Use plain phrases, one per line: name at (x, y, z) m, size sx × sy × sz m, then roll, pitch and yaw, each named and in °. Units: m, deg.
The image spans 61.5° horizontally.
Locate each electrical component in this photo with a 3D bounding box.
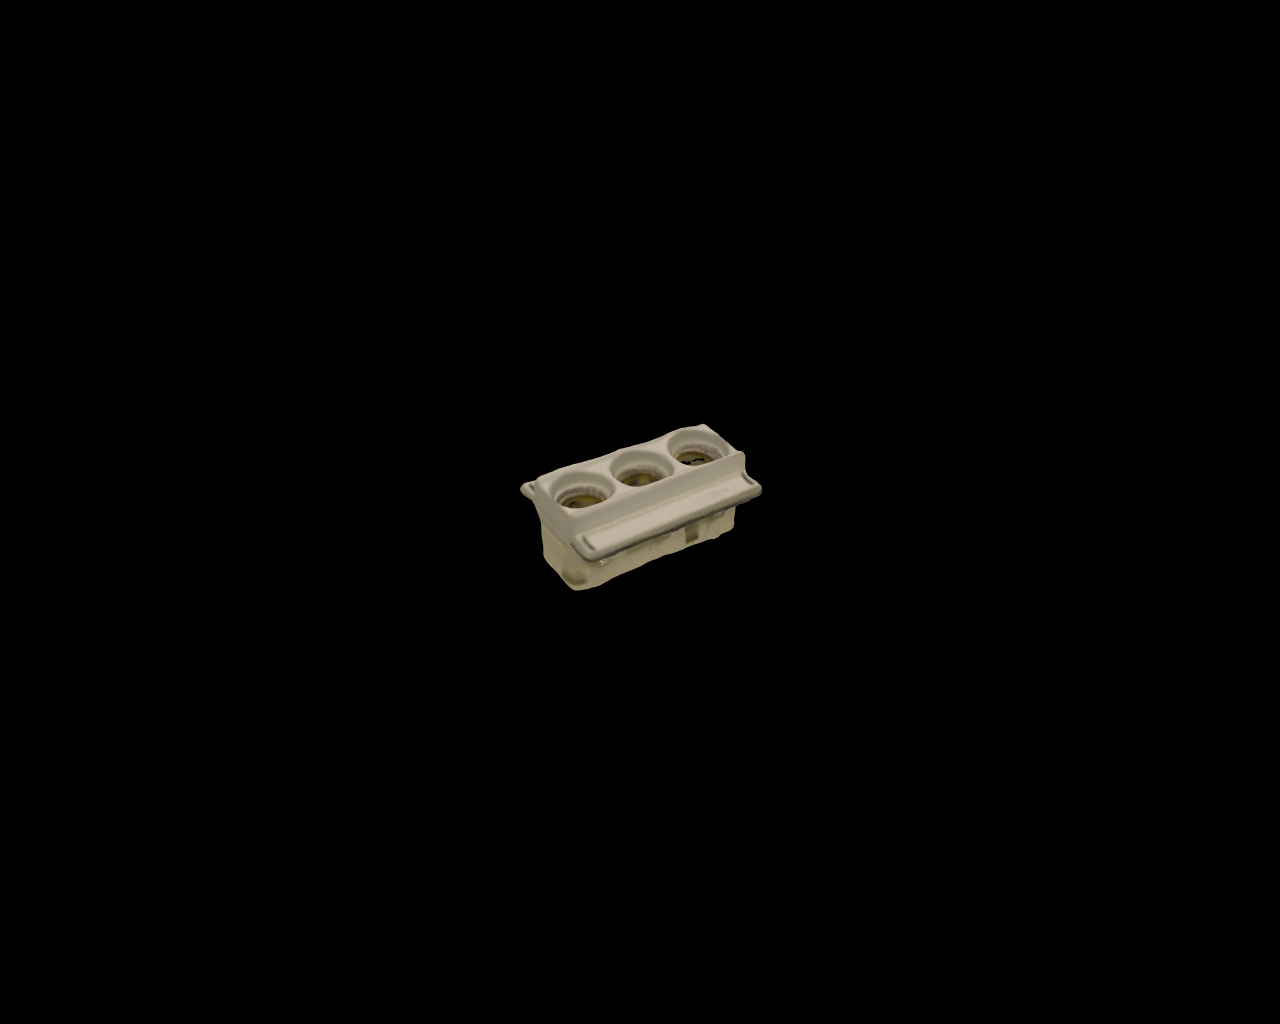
electrical component at (0.001, -0.003, 0.650) m, size 0.121 × 0.063 × 0.079 m, roll -21°, pitch 41°, yaw -26°
